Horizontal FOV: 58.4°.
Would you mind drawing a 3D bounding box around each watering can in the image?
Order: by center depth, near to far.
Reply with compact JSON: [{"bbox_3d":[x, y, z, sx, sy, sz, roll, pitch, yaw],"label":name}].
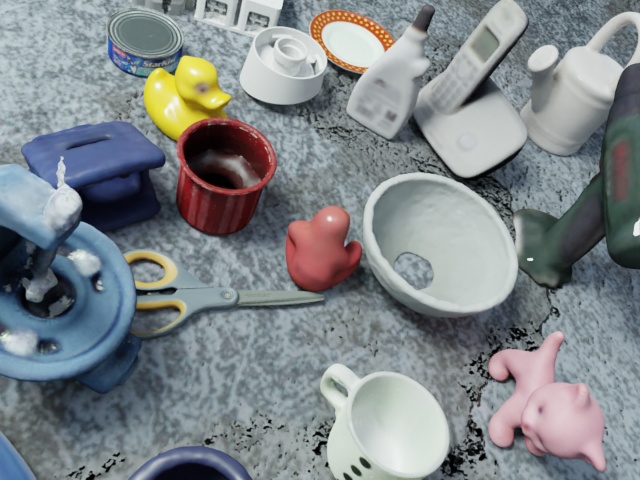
[{"bbox_3d":[0.357,-0.212,0.764,0.173,0.194,0.100,-13,63,-27],"label":"watering can"}]

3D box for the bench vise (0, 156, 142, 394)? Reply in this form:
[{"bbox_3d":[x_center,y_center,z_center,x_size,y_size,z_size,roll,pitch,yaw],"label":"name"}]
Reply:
[{"bbox_3d":[-0.218,0.020,0.375,0.208,0.219,0.121,13,54,-12],"label":"bench vise"}]

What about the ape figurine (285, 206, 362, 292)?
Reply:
[{"bbox_3d":[0.005,0.002,0.551,0.078,0.092,0.076,35,53,5],"label":"ape figurine"}]

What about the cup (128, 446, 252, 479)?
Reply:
[{"bbox_3d":[-0.082,0.203,0.380,0.117,0.095,0.092,43,53,10],"label":"cup"}]

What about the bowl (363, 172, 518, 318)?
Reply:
[{"bbox_3d":[0.113,0.016,0.594,0.168,0.074,0.167,10,55,-14],"label":"bowl"}]

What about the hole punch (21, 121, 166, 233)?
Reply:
[{"bbox_3d":[-0.207,-0.068,0.520,0.109,0.091,0.101,-23,68,-31],"label":"hole punch"}]

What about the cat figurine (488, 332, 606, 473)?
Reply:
[{"bbox_3d":[0.209,0.144,0.516,0.067,0.117,0.128,17,53,-9],"label":"cat figurine"}]

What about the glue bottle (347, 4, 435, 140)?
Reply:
[{"bbox_3d":[0.092,-0.198,0.668,0.078,0.173,0.037,33,52,4],"label":"glue bottle"}]

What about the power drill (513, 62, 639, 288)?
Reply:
[{"bbox_3d":[0.300,-0.051,0.625,0.076,0.208,0.229,16,53,-9],"label":"power drill"}]

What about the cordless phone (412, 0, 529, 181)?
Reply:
[{"bbox_3d":[0.202,-0.176,0.687,0.094,0.185,0.147,-19,66,-30],"label":"cordless phone"}]

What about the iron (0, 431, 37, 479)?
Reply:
[{"bbox_3d":[-0.221,0.163,0.326,0.258,0.141,0.119,41,53,9],"label":"iron"}]

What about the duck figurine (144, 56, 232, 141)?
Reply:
[{"bbox_3d":[-0.138,-0.158,0.610,0.104,0.086,0.078,35,53,5],"label":"duck figurine"}]
